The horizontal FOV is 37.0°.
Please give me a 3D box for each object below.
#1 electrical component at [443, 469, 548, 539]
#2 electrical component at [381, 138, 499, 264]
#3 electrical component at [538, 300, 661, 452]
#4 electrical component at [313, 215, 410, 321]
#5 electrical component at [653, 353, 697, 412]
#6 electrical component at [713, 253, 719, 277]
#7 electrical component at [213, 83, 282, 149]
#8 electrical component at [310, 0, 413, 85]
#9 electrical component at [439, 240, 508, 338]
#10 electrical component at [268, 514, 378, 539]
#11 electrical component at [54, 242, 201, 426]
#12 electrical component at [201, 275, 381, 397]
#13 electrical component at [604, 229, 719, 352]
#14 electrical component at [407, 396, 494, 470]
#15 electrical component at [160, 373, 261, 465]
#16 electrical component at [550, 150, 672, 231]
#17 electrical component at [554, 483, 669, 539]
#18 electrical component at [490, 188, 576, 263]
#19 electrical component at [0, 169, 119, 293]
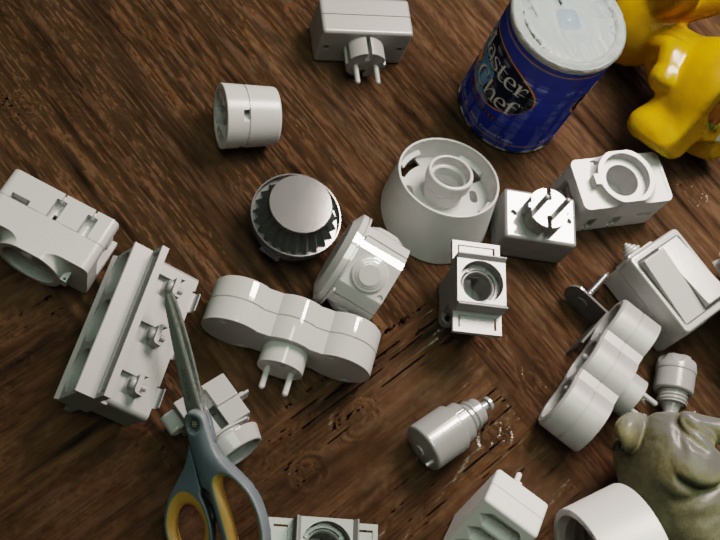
[{"bbox_3d":[0.108,0.184,0.828,0.047,0.065,0.076,36,35,2],"label":"electrical component"},{"bbox_3d":[0.070,-0.063,0.933,0.099,0.064,0.099,8,52,-10],"label":"electrical component"},{"bbox_3d":[0.214,0.097,0.896,0.074,0.052,0.138,38,63,3],"label":"electrical component"},{"bbox_3d":[0.000,0.000,0.866,0.051,0.080,0.080,31,63,-6],"label":"electrical component"},{"bbox_3d":[0.267,0.104,0.918,0.035,0.035,0.061,18,66,-7],"label":"electrical component"},{"bbox_3d":[0.371,0.047,0.935,0.062,0.089,0.150,-28,73,18],"label":"electrical component"},{"bbox_3d":[-0.095,-0.130,0.910,0.047,0.055,0.055,-3,68,-20],"label":"electrical component"},{"bbox_3d":[0.003,-0.200,0.969,0.083,0.047,0.075,-1,68,-15],"label":"electrical component"},{"bbox_3d":[0.092,0.020,0.890,0.042,0.063,0.081,7,65,-10],"label":"electrical component"},{"bbox_3d":[-0.030,0.204,0.778,0.081,0.063,0.042,7,67,-12],"label":"electrical component"},{"bbox_3d":[-0.171,0.050,0.805,0.063,0.079,0.121,30,61,-26],"label":"electrical component"},{"bbox_3d":[-0.058,0.062,0.838,0.138,0.052,0.073,19,64,-6],"label":"electrical component"},{"bbox_3d":[0.266,0.011,0.942,0.062,0.061,0.096,-31,78,-24],"label":"electrical component"},{"bbox_3d":[0.074,0.125,0.853,0.078,0.040,0.040,-30,78,-24],"label":"electrical component"},{"bbox_3d":[-0.106,0.117,0.806,0.066,0.048,0.055,-31,70,-24],"label":"electrical component"},{"bbox_3d":[0.228,-0.072,0.971,0.089,0.055,0.050,-7,70,-18],"label":"electrical component"},{"bbox_3d":[0.185,0.221,0.807,0.060,0.108,0.108,-16,72,-15],"label":"electrical component"},{"bbox_3d":[0.156,-0.045,0.928,0.066,0.076,0.047,8,66,-12],"label":"electrical component"},{"bbox_3d":[-0.240,-0.026,0.828,0.089,0.050,0.055,28,63,-2],"label":"electrical component"}]
